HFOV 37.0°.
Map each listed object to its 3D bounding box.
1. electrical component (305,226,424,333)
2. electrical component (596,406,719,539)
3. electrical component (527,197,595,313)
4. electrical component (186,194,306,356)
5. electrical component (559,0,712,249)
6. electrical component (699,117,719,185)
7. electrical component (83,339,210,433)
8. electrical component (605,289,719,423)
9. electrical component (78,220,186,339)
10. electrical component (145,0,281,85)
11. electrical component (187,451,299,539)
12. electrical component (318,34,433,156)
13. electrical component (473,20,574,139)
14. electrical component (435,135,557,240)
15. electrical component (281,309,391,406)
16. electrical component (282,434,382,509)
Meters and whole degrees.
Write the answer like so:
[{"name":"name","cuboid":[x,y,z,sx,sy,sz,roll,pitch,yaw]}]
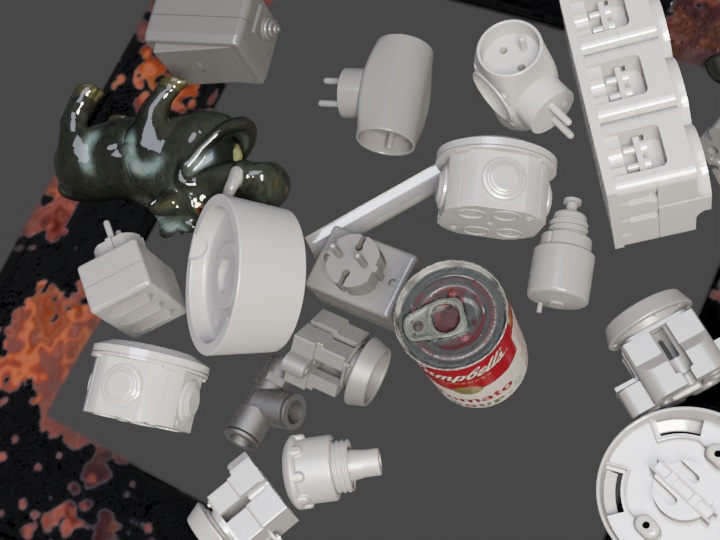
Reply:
[{"name":"electrical component","cuboid":[0.000,0.000,0.719,0.066,0.076,0.047,22,77,22]},{"name":"electrical component","cuboid":[0.188,0.130,0.621,0.099,0.064,0.099,-6,68,14]},{"name":"electrical component","cuboid":[0.134,-0.010,0.704,0.040,0.040,0.078,6,72,19]},{"name":"electrical component","cuboid":[-0.072,0.005,0.728,0.060,0.108,0.108,5,65,-26]},{"name":"electrical component","cuboid":[0.178,-0.103,0.699,0.062,0.089,0.150,-13,67,12]},{"name":"electrical component","cuboid":[0.254,-0.084,0.688,0.055,0.066,0.048,-49,29,-21]},{"name":"electrical component","cuboid":[-0.146,0.079,0.732,0.080,0.080,0.051,7,77,19]},{"name":"electrical component","cuboid":[0.187,0.049,0.656,0.078,0.058,0.057,-29,67,5]},{"name":"electrical component","cuboid":[-0.168,-0.001,0.776,0.047,0.065,0.076,-27,65,5]},{"name":"electrical component","cuboid":[-0.108,-0.179,0.828,0.096,0.061,0.061,7,72,19]},{"name":"electrical component","cuboid":[-0.078,0.160,0.699,0.055,0.048,0.066,-38,64,-9]},{"name":"electrical component","cuboid":[0.008,-0.128,0.785,0.079,0.043,0.077,6,72,19]},{"name":"electrical component","cuboid":[0.118,-0.119,0.730,0.044,0.077,0.079,-39,64,-1]},{"name":"electrical component","cuboid":[0.089,-0.054,0.713,0.080,0.080,0.051,3,76,17]},{"name":"electrical component","cuboid":[-0.013,0.060,0.712,0.055,0.066,0.048,23,119,15]},{"name":"electrical component","cuboid":[-0.017,0.127,0.695,0.062,0.048,0.048,-8,67,6]}]
